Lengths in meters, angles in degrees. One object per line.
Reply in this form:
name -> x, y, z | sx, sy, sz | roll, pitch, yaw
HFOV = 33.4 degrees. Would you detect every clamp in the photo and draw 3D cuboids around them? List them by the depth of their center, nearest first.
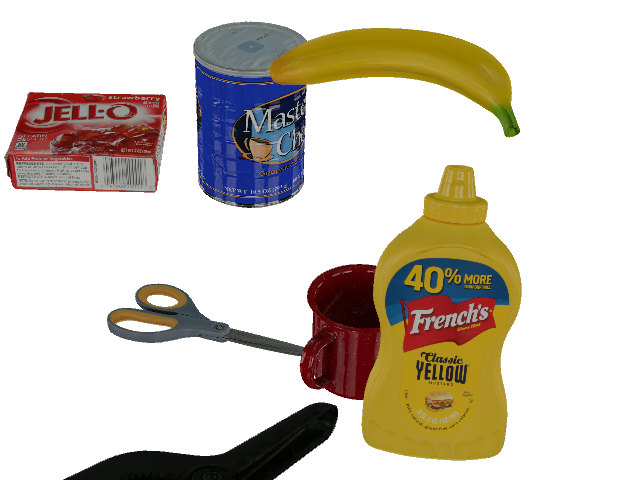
clamp -> -0.056, 0.137, 0.576 | 0.209, 0.036, 0.165 | 0, 19, -14

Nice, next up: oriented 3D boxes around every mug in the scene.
mug -> 0.026, 0.084, 0.888 | 0.093, 0.081, 0.117 | 26, 41, 31

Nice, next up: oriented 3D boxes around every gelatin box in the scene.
gelatin box -> -0.142, -0.062, 0.658 | 0.089, 0.030, 0.073 | 1, 37, -3

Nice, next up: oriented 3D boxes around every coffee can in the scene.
coffee can -> -0.064, -0.116, 0.984 | 0.103, 0.140, 0.103 | 2, 35, -1

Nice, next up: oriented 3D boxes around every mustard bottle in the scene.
mustard bottle -> 0.082, 0.046, 0.701 | 0.096, 0.192, 0.058 | 5, 13, 3

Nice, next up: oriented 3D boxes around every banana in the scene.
banana -> 0.062, -0.132, 0.814 | 0.198, 0.069, 0.037 | 14, -35, 13

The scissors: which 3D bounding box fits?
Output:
scissors -> -0.104, 0.077, 1.038 | 0.201, 0.016, 0.096 | 4, 31, -1
